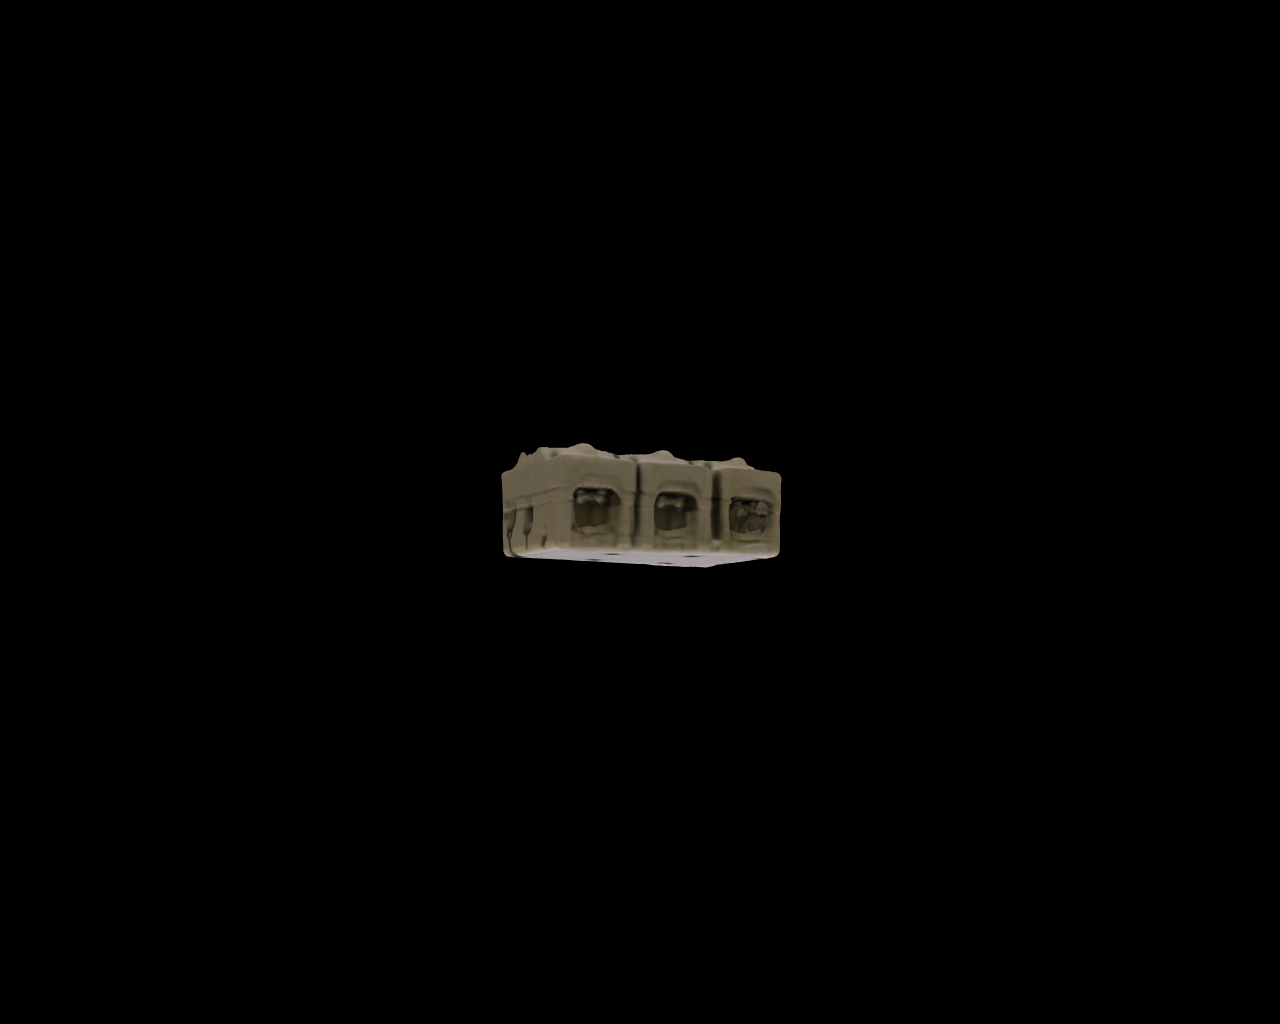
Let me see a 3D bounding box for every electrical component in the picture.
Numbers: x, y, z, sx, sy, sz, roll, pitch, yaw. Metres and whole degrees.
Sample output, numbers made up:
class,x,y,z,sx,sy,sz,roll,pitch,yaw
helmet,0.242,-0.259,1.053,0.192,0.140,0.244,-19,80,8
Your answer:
class,x,y,z,sx,sy,sz,roll,pitch,yaw
electrical component,0.001,-0.003,0.650,0.150,0.061,0.089,4,-7,-29
